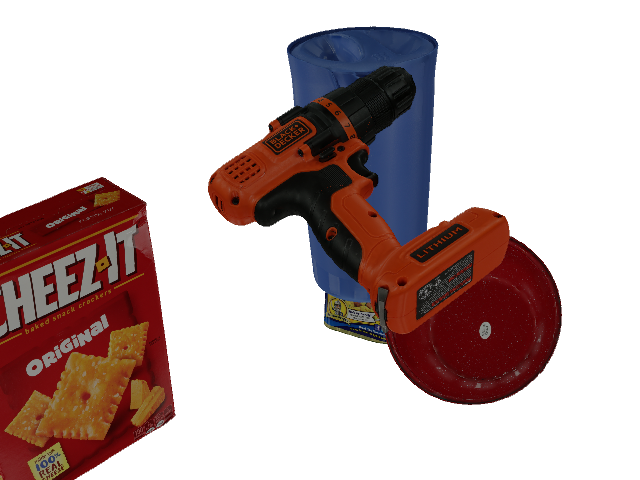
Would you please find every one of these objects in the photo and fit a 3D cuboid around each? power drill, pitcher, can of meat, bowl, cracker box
[{"bbox_3d":[0.041,-0.035,0.752,0.184,0.057,0.188,-36,55,-19],"label":"power drill"},{"bbox_3d":[0.044,-0.074,0.999,0.149,0.243,0.145,-20,31,-31],"label":"pitcher"},{"bbox_3d":[0.053,0.060,1.181,0.102,0.084,0.057,15,26,27],"label":"can of meat"},{"bbox_3d":[0.138,0.073,0.937,0.162,0.162,0.055,0,7,-1],"label":"bowl"},{"bbox_3d":[-0.203,0.081,0.827,0.163,0.214,0.072,-28,39,-36],"label":"cracker box"}]
